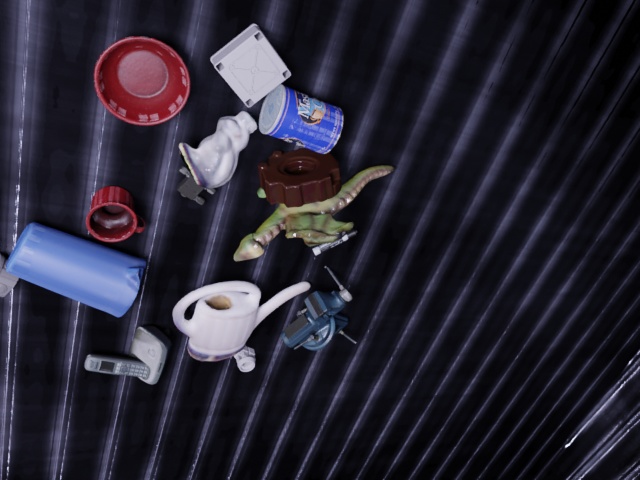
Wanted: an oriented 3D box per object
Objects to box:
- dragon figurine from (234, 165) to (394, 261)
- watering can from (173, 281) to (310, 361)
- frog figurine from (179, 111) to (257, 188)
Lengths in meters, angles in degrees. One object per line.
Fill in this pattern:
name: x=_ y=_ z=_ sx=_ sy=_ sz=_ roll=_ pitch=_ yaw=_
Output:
dragon figurine: x=0.003 y=-0.055 z=1.101 sx=0.411 sy=0.248 sz=0.119 roll=-21 pitch=124 yaw=-4
watering can: x=-0.197 y=0.192 z=1.285 sx=0.348 sy=0.106 sz=0.220 roll=0 pitch=125 yaw=-31
frog figurine: x=-0.189 y=-0.177 z=1.022 sx=0.160 sy=0.124 sz=0.135 roll=-27 pitch=163 yaw=-13
